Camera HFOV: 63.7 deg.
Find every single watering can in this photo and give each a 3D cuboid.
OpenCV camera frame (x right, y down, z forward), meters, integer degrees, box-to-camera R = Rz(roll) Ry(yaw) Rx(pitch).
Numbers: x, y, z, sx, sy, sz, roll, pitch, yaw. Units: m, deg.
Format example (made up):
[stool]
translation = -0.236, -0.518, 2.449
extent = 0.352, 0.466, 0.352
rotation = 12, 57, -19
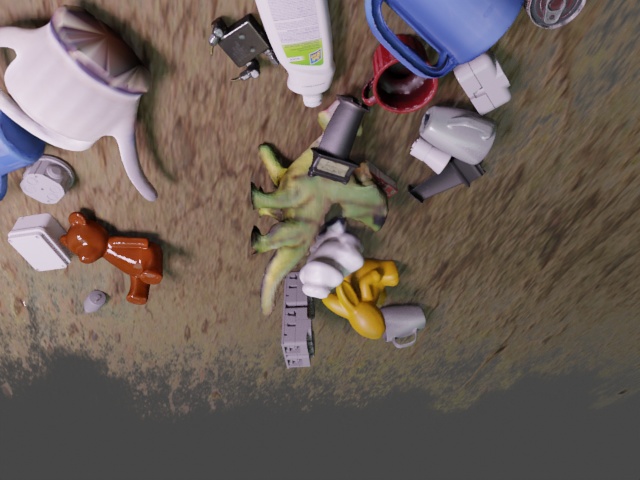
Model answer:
[watering can]
translation = -0.340, -0.203, 0.788
extent = 0.222, 0.106, 0.343
rotation = -31, 129, 28

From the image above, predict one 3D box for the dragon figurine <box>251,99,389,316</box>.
[dragon figurine]
translation = 0.003, -0.046, 0.908
extent = 0.243, 0.124, 0.402
rotation = -1, 116, -2

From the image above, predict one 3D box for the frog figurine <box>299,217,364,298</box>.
[frog figurine]
translation = 0.024, 0.053, 1.031
extent = 0.137, 0.163, 0.120
rotation = -16, 137, 16
